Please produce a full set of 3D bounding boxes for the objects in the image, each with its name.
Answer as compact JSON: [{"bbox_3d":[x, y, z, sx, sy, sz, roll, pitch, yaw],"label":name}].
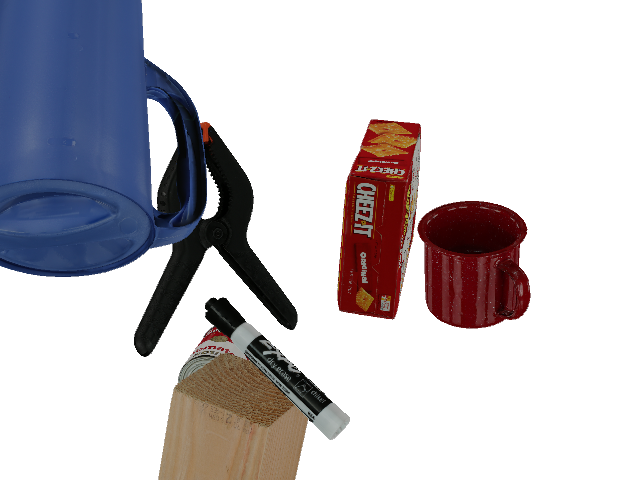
[{"bbox_3d":[-0.093,-0.002,0.981,0.164,0.210,0.036,1,0,-33],"label":"clamp"},{"bbox_3d":[-0.030,0.079,0.684,0.121,0.020,0.020,42,15,17],"label":"marker"},{"bbox_3d":[-0.178,-0.103,0.790,0.145,0.243,0.149,-15,-31,19],"label":"pitcher"},{"bbox_3d":[-0.108,0.137,1.146,0.068,0.068,0.102,0,15,9],"label":"soup can"},{"bbox_3d":[-0.080,0.213,0.899,0.090,0.206,0.090,19,21,19],"label":"wood block"},{"bbox_3d":[0.069,-0.031,1.225,0.072,0.164,0.213,6,23,8],"label":"cracker box"},{"bbox_3d":[0.139,0.028,0.927,0.093,0.081,0.117,-23,36,-28],"label":"mug"}]
